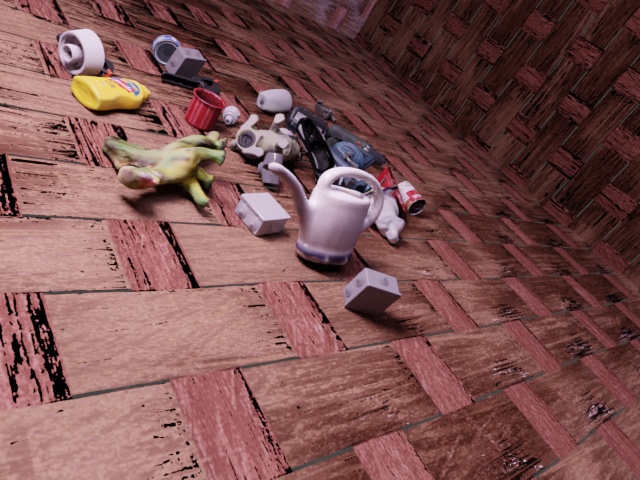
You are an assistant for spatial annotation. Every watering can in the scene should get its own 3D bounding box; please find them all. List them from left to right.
[{"bbox_3d":[0.003,-0.056,1.107,0.347,0.222,0.105,4,20,-42],"label":"watering can"}]

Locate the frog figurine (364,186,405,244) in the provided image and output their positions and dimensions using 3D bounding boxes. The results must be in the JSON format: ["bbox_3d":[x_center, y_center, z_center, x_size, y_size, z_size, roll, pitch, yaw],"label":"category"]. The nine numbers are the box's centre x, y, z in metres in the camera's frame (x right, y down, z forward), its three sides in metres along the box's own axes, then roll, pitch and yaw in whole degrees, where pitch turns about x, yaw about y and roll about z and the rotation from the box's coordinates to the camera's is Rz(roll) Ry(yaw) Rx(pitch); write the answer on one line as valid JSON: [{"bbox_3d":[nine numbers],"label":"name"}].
[{"bbox_3d":[0.179,-0.065,1.460,0.138,0.122,0.160,-5,82,-63],"label":"frog figurine"}]

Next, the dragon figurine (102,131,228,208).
[{"bbox_3d":[-0.330,-0.188,1.096,0.242,0.120,0.418,14,24,-18],"label":"dragon figurine"}]
